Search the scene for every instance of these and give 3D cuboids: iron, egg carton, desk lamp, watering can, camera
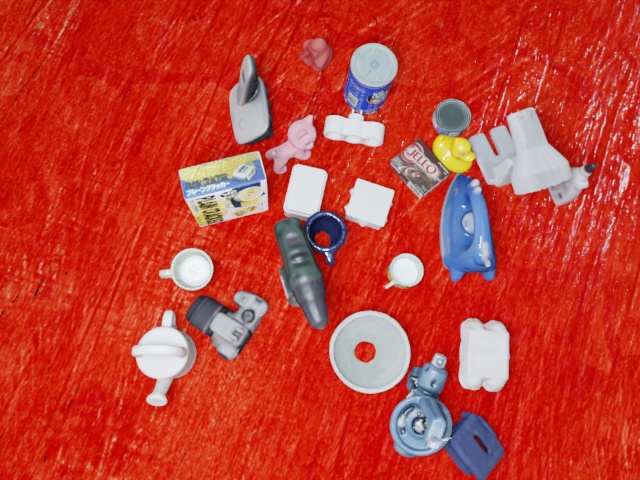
[{"bbox_3d":[0.331,-0.043,1.244,0.118,0.141,0.258,-2,78,-5],"label":"iron"},{"bbox_3d":[0.347,0.244,1.218,0.107,0.069,0.150,5,77,-3],"label":"egg carton"},{"bbox_3d":[0.432,-0.184,1.246,0.118,0.213,0.203,-21,80,-9],"label":"desk lamp"},{"bbox_3d":[-0.300,0.226,1.105,0.101,0.194,0.173,-18,79,-8],"label":"watering can"},{"bbox_3d":[-0.196,0.157,1.177,0.137,0.101,0.143,32,77,3],"label":"camera"}]

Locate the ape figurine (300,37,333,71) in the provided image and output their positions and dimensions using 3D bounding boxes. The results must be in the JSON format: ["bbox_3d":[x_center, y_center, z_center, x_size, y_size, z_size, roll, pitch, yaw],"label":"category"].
[{"bbox_3d":[-0.006,-0.439,1.329,0.076,0.092,0.078,-8,78,-6],"label":"ape figurine"}]

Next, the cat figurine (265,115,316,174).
[{"bbox_3d":[-0.058,-0.215,1.262,0.128,0.117,0.067,-35,82,-11],"label":"cat figurine"}]

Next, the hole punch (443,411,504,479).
[{"bbox_3d":[0.314,0.416,1.166,0.101,0.091,0.108,-38,83,-11],"label":"hole punch"}]

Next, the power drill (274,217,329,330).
[{"bbox_3d":[-0.036,0.076,1.153,0.075,0.208,0.229,-18,79,-8],"label":"power drill"}]

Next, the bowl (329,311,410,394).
[{"bbox_3d":[0.101,0.234,1.197,0.167,0.074,0.167,1,77,-4],"label":"bowl"}]

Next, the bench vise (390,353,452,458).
[{"bbox_3d":[0.200,0.323,1.111,0.121,0.219,0.207,3,77,-4],"label":"bench vise"}]

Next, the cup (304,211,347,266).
[{"bbox_3d":[0.011,0.004,1.231,0.092,0.095,0.118,-10,78,-7],"label":"cup"}]

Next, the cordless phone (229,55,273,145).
[{"bbox_3d":[-0.151,-0.301,1.239,0.094,0.185,0.147,-11,78,-7],"label":"cordless phone"}]

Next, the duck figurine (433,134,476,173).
[{"bbox_3d":[0.310,-0.208,1.307,0.104,0.086,0.077,42,78,5],"label":"duck figurine"}]

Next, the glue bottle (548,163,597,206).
[{"bbox_3d":[0.562,-0.134,1.267,0.037,0.173,0.078,-16,79,-8],"label":"glue bottle"}]
